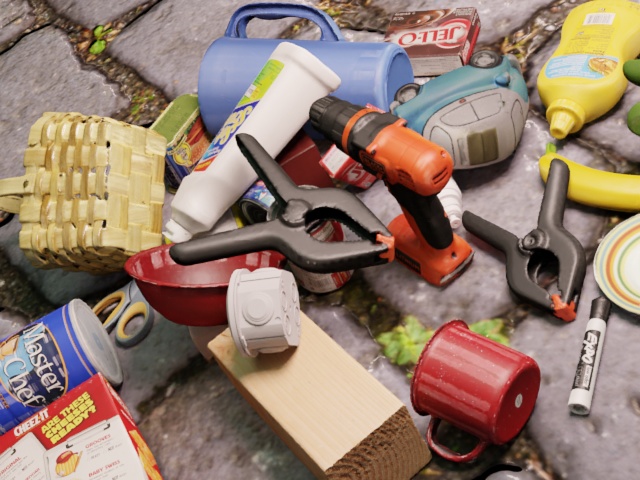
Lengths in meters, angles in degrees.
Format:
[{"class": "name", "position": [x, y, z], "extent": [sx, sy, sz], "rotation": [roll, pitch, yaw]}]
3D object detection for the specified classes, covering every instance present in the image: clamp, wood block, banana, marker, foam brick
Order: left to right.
[{"class": "clamp", "position": [-0.032, -0.012, 1.031], "extent": [0.210, 0.036, 0.164], "rotation": [23, 61, 19]}, {"class": "foam brick", "position": [-0.024, -0.082, 1.223], "extent": [0.051, 0.078, 0.053], "rotation": [-31, 41, -5]}, {"class": "wood block", "position": [-0.004, 0.147, 0.980], "extent": [0.090, 0.090, 0.206], "rotation": [-39, 43, -12]}, {"class": "clamp", "position": [0.201, 0.008, 1.040], "extent": [0.120, 0.039, 0.171], "rotation": [-29, 46, 30]}, {"class": "marker", "position": [0.241, 0.100, 0.950], "extent": [0.020, 0.020, 0.121], "rotation": [1, 50, 29]}, {"class": "banana", "position": [0.291, -0.059, 1.066], "extent": [0.198, 0.037, 0.069], "rotation": [22, 63, 40]}]

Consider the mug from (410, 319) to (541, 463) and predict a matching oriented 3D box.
[{"class": "mug", "position": [0.133, 0.137, 0.928], "extent": [0.082, 0.093, 0.117], "rotation": [23, 88, 35]}]

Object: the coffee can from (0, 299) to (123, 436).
[{"class": "coffee can", "position": [-0.295, 0.139, 1.130], "extent": [0.140, 0.102, 0.103], "rotation": [-28, 42, 1]}]

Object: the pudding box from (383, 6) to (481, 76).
[{"class": "pudding box", "position": [0.136, -0.246, 1.328], "extent": [0.114, 0.039, 0.090], "rotation": [0, 49, 27]}]

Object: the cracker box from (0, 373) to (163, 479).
[{"class": "cracker box", "position": [-0.232, 0.252, 1.012], "extent": [0.164, 0.072, 0.214], "rotation": [-33, 41, -7]}]

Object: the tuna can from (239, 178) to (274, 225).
[{"class": "tuna can", "position": [-0.047, -0.027, 1.175], "extent": [0.086, 0.086, 0.033], "rotation": [23, 64, 41]}]

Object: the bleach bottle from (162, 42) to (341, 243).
[{"class": "bleach bottle", "position": [-0.085, -0.097, 1.169], "extent": [0.251, 0.068, 0.103], "rotation": [-53, 24, 2]}]

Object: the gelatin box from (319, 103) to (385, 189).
[{"class": "gelatin box", "position": [0.052, -0.102, 1.181], "extent": [0.089, 0.073, 0.030], "rotation": [-50, 59, 17]}]

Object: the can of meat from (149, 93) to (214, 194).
[{"class": "can of meat", "position": [-0.166, -0.121, 1.330], "extent": [0.058, 0.084, 0.102], "rotation": [12, 55, 35]}]

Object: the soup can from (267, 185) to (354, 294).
[{"class": "soup can", "position": [-0.007, 0.001, 1.111], "extent": [0.068, 0.102, 0.068], "rotation": [-11, 49, 13]}]

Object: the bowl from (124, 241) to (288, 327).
[{"class": "bowl", "position": [-0.112, 0.046, 1.067], "extent": [0.162, 0.055, 0.162], "rotation": [-1, 16, 0]}]

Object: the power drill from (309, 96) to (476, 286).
[{"class": "power drill", "position": [0.073, -0.050, 1.061], "extent": [0.057, 0.187, 0.185], "rotation": [-41, 45, -13]}]

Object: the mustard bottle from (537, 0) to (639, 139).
[{"class": "mustard bottle", "position": [0.292, -0.184, 1.171], "extent": [0.096, 0.058, 0.191], "rotation": [8, 53, 34]}]

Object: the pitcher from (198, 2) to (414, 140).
[{"class": "pitcher", "position": [-0.015, -0.191, 1.281], "extent": [0.243, 0.149, 0.145], "rotation": [3, 50, 26]}]

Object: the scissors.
[{"class": "scissors", "position": [-0.192, 0.049, 1.230], "extent": [0.096, 0.016, 0.201], "rotation": [25, 64, 40]}]

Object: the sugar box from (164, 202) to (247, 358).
[{"class": "sugar box", "position": [-0.109, 0.041, 1.173], "extent": [0.093, 0.048, 0.176], "rotation": [-25, 46, 3]}]
